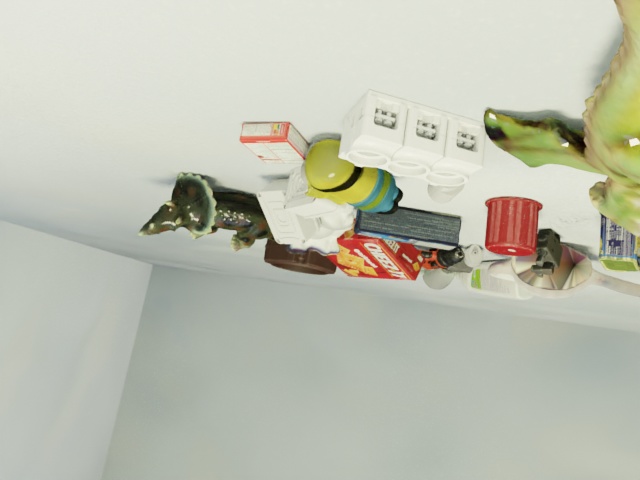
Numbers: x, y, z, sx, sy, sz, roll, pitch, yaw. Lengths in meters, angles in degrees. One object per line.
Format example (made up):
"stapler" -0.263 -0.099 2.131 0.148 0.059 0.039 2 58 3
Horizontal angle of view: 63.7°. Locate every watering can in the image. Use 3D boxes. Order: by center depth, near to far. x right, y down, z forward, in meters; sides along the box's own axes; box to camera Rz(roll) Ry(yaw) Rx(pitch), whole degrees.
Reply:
"watering can" 0.544 0.076 1.117 0.348 0.105 0.222 6 168 23

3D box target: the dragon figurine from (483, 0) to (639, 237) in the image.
"dragon figurine" 0.267 -0.096 0.497 0.406 0.123 0.243 28 168 -35

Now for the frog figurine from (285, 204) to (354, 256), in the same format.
"frog figurine" 0.003 -0.051 1.023 0.137 0.126 0.156 19 132 -3
